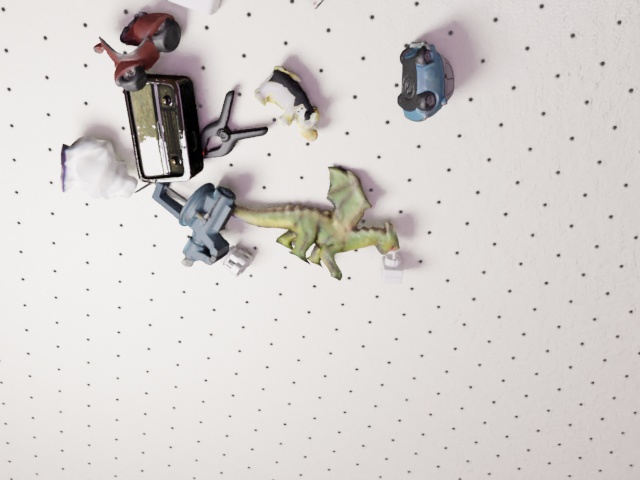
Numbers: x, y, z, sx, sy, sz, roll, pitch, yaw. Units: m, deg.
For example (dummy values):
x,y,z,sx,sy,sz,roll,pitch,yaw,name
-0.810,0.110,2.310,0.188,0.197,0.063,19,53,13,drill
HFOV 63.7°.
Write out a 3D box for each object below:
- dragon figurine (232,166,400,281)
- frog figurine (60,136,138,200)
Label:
x,y,z,sx,sy,sz,roll,pitch,yaw,name
0.004,-0.061,1.212,0.409,0.242,0.123,32,5,-5,dragon figurine
-0.488,-0.158,1.154,0.159,0.136,0.124,9,12,-17,frog figurine
